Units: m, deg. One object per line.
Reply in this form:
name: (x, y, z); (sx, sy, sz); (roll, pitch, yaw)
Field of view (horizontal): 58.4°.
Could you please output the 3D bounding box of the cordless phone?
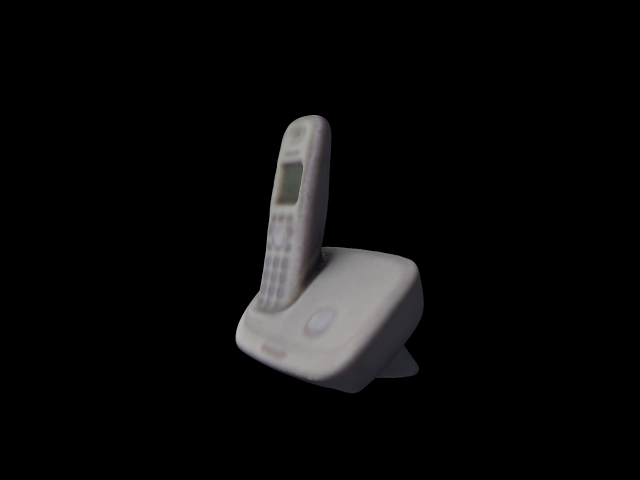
cordless phone: (0.004, 0.001, 0.400); (0.094, 0.185, 0.147); (-3, 5, -37)
